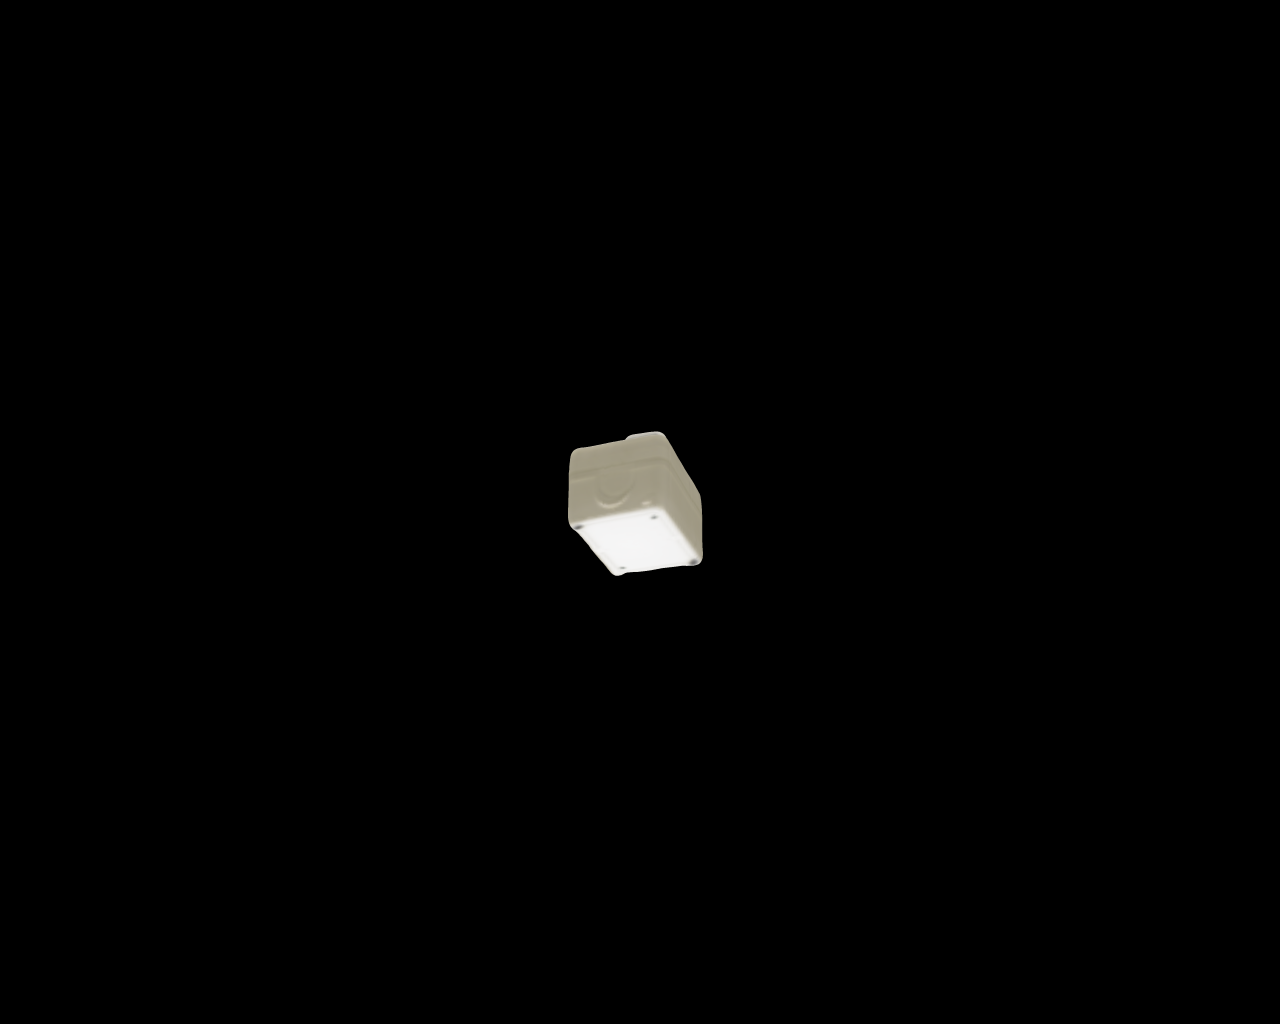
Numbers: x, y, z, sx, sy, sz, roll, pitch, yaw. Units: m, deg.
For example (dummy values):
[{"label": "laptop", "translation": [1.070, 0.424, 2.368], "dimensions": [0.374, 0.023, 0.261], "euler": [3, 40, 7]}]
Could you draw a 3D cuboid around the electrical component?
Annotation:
[{"label": "electrical component", "translation": [0.001, -0.003, 0.650], "dimensions": [0.062, 0.061, 0.096], "euler": [-9, -30, 17]}]
